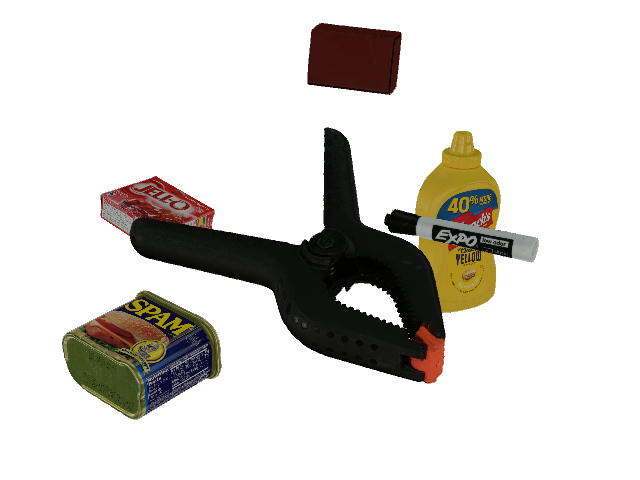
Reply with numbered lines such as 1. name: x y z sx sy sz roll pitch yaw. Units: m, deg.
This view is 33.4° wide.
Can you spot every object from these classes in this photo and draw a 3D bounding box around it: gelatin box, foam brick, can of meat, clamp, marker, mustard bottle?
1. gelatin box: -0.161 -0.027 1.051 0.089 0.030 0.073 30 35 31
2. foam brick: 0.031 -0.165 0.967 0.078 0.051 0.053 9 19 9
3. can of meat: -0.146 0.092 0.865 0.102 0.057 0.083 22 35 36
4. clamp: -0.008 0.015 0.639 0.164 0.036 0.210 -24 47 -20
5. marker: 0.106 -0.005 0.816 0.121 0.020 0.020 13 5 25
6. mustard bottle: 0.146 -0.022 1.134 0.096 0.192 0.058 -10 23 -25
